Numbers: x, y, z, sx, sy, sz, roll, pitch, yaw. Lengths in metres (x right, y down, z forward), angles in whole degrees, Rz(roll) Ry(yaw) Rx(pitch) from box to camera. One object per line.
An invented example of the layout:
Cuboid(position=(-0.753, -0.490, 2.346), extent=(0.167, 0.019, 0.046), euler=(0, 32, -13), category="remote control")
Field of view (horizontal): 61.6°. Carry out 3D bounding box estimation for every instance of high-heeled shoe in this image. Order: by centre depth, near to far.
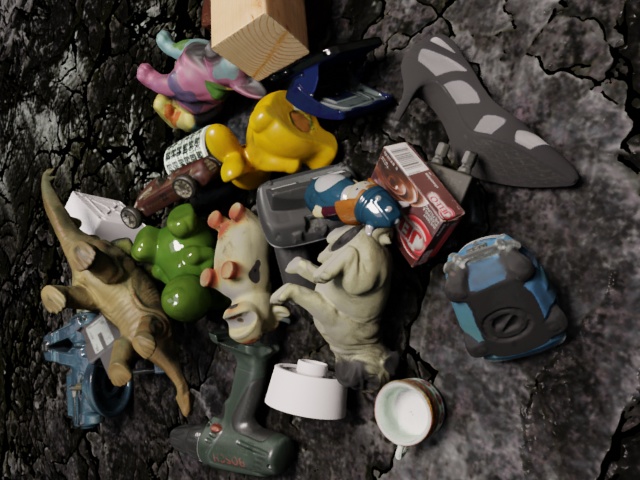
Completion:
Cuboid(position=(0.202, -0.159, 0.641), extent=(0.249, 0.086, 0.145), euler=(28, 69, 15), category="high-heeled shoe")

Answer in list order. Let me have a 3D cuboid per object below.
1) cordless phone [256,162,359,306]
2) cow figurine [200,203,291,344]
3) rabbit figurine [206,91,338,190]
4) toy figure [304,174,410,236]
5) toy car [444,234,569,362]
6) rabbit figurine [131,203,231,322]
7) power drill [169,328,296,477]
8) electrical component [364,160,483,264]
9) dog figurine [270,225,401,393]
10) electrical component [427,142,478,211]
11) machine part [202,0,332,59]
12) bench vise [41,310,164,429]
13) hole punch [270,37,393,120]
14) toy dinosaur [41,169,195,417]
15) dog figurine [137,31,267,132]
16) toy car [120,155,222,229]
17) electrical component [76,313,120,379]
Cuboid(position=(-0.001, -0.003, 0.742), extent=(0.147, 0.089, 0.184), euler=(-15, 108, -8), category="cordless phone")
Cuboid(position=(-0.104, 0.056, 0.783), extent=(0.085, 0.127, 0.195), euler=(-23, 55, 35), category="cow figurine")
Cuboid(position=(-0.081, -0.123, 0.777), extent=(0.173, 0.162, 0.122), euler=(-35, 79, 45), category="rabbit figurine")
Cuboid(position=(0.035, -0.042, 0.605), extent=(0.155, 0.057, 0.064), euler=(17, 78, 59), category="toy figure")
Cuboid(position=(0.191, 0.051, 0.582), extent=(0.109, 0.161, 0.103), euler=(-25, 30, 20), category="toy car")
Cuboid(position=(-0.205, 0.061, 0.813), extent=(0.121, 0.158, 0.170), euler=(-23, 44, 9), category="rabbit figurine")
Cuboid(position=(-0.137, 0.240, 0.804), extent=(0.232, 0.086, 0.207), euler=(6, 84, 35), category="power drill")
Cuboid(position=(0.129, -0.034, 0.666), extent=(0.134, 0.058, 0.115), euler=(-11, 81, 32), category="electrical component")
Cuboid(position=(0.060, 0.085, 0.652), extent=(0.172, 0.121, 0.190), euler=(-32, 106, 36), category="dog figurine")
Cuboid(position=(0.141, -0.061, 0.613), extent=(0.063, 0.021, 0.094), euler=(25, 100, 34), category="electrical component")
Cuboid(position=(-0.083, -0.386, 0.829), extent=(0.201, 0.087, 0.201), euler=(12, 90, 35), category="machine part")
Cuboid(position=(-0.356, 0.208, 0.937), extent=(0.241, 0.128, 0.223), euler=(-8, 70, 12), category="bench vise")
Cuboid(position=(0.023, -0.206, 0.718), extent=(0.116, 0.142, 0.092), euler=(1, 115, 50), category="hole punch")
Cuboid(position=(-0.320, 0.064, 0.818), extent=(0.105, 0.198, 0.471), euler=(-36, 84, 6), category="toy dinosaur")
Cuboid(position=(-0.157, -0.239, 0.825), extent=(0.219, 0.191, 0.108), euler=(13, 61, 22), category="dog figurine")
Cuboid(position=(-0.233, -0.076, 0.828), extent=(0.202, 0.089, 0.053), euler=(-20, 112, 35), category="toy car")
Cuboid(position=(-0.328, 0.166, 0.852), extent=(0.075, 0.047, 0.119), euler=(-42, 61, -1), category="electrical component")
